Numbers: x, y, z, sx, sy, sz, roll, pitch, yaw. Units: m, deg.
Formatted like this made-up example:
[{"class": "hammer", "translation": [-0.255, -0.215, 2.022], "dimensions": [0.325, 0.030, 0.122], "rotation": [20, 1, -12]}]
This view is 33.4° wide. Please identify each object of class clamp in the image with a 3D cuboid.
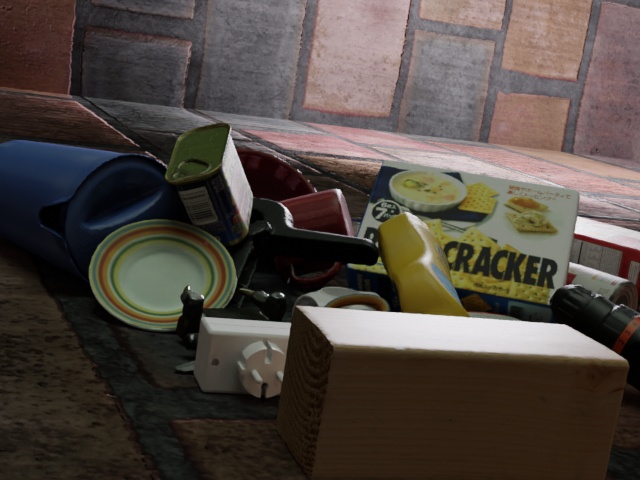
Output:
[{"class": "clamp", "translation": [-0.048, 0.001, 1.040], "dimensions": [0.164, 0.036, 0.210], "rotation": [-18, 32, -13]}]

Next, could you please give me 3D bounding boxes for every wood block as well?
[{"class": "wood block", "translation": [0.085, 0.103, 0.710], "dimensions": [0.205, 0.091, 0.090], "rotation": [5, 11, -18]}]

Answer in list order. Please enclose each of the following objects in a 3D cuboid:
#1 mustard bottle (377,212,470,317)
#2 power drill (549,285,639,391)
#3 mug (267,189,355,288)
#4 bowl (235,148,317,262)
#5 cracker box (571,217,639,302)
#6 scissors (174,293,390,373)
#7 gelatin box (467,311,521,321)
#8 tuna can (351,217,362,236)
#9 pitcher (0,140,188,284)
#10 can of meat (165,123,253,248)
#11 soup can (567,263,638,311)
[{"class": "mustard bottle", "translation": [0.098, 0.057, 0.942], "dimensions": [0.058, 0.096, 0.191], "rotation": [-26, 28, 7]}, {"class": "power drill", "translation": [0.319, 0.078, 0.952], "dimensions": [0.185, 0.057, 0.187], "rotation": [37, 39, 29]}, {"class": "mug", "translation": [-0.007, 0.001, 1.130], "dimensions": [0.081, 0.093, 0.117], "rotation": [-13, 45, 8]}, {"class": "bowl", "translation": [-0.079, -0.029, 1.243], "dimensions": [0.162, 0.055, 0.162], "rotation": [15, 48, -17]}, {"class": "cracker box", "translation": [0.374, 0.021, 1.414], "dimensions": [0.163, 0.072, 0.214], "rotation": [-1, 13, -43]}, {"class": "scissors", "translation": [-0.008, 0.096, 0.852], "dimensions": [0.201, 0.016, 0.096], "rotation": [-23, 55, -38]}, {"class": "gelatin box", "translation": [0.167, 0.092, 0.992], "dimensions": [0.073, 0.030, 0.089], "rotation": [5, 11, -25]}, {"class": "tuna can", "translation": [0.037, -0.008, 1.344], "dimensions": [0.086, 0.034, 0.086], "rotation": [6, -5, 0]}, {"class": "pitcher", "translation": [-0.246, -0.034, 1.085], "dimensions": [0.243, 0.149, 0.144], "rotation": [16, 55, 46]}, {"class": "can of meat", "translation": [-0.104, -0.051, 1.027], "dimensions": [0.057, 0.084, 0.102], "rotation": [-12, 32, 11]}, {"class": "soup can", "translation": [0.275, 0.062, 1.132], "dimensions": [0.102, 0.068, 0.068], "rotation": [19, 15, 40]}]
